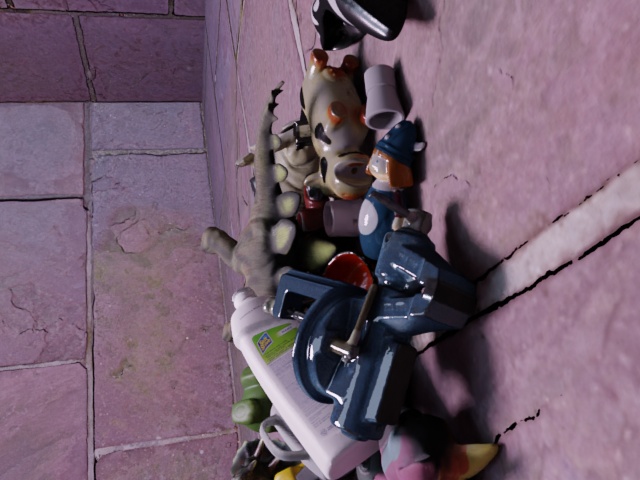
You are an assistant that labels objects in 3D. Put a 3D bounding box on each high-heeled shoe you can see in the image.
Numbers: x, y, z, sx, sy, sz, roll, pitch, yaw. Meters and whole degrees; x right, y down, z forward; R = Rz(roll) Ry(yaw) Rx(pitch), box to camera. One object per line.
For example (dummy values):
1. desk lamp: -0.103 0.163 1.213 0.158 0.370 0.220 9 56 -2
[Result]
1. high-heeled shoe: 0.036 -0.247 0.639 0.145 0.086 0.249 98 165 -45

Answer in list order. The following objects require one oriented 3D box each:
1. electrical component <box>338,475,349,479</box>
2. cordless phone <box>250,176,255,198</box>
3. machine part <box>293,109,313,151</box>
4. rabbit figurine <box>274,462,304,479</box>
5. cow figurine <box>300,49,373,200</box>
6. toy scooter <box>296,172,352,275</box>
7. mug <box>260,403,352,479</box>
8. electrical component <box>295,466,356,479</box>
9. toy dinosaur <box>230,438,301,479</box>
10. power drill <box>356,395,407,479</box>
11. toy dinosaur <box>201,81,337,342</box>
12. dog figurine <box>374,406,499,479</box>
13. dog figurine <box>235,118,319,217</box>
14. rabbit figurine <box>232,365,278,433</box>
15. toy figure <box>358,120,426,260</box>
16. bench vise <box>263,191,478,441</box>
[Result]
1. electrical component: 0.019 0.315 0.737 0.094 0.021 0.063 57 176 37
2. cordless phone: -0.073 -0.160 1.083 0.147 0.089 0.184 -112 34 -48
3. machine part: -0.005 -0.195 0.820 0.039 0.084 0.139 60 -159 -54
4. rabbit figurine: 0.004 0.449 0.873 0.173 0.122 0.162 58 156 28
5. cow figurine: 0.020 -0.139 0.713 0.127 0.085 0.195 122 139 -55
6. toy scooter: -0.002 -0.003 0.842 0.135 0.075 0.184 108 156 -54
7. mug: -0.009 0.227 0.632 0.107 0.109 0.080 39 122 44
8. electrical component: 0.015 0.334 0.811 0.075 0.047 0.119 50 122 34
9. toy dinosaur: -0.054 0.512 1.008 0.404 0.192 0.131 49 169 -29
10. power drill: 0.052 0.245 0.707 0.207 0.086 0.231 -131 40 -72
11. toy dinosaur: -0.066 0.027 0.752 0.199 0.105 0.470 9 114 43
12. dog figurine: 0.099 0.269 0.500 0.192 0.108 0.219 -112 28 -42
13. dog figurine: -0.024 -0.098 0.913 0.172 0.121 0.190 -20 113 37
14. rabbit figurine: -0.051 0.304 0.981 0.159 0.170 0.121 59 -152 -28
15. toy figure: 0.076 -0.053 0.590 0.064 0.058 0.154 19 117 31
16. bench vise: 0.026 0.067 0.541 0.241 0.129 0.223 10 91 49
